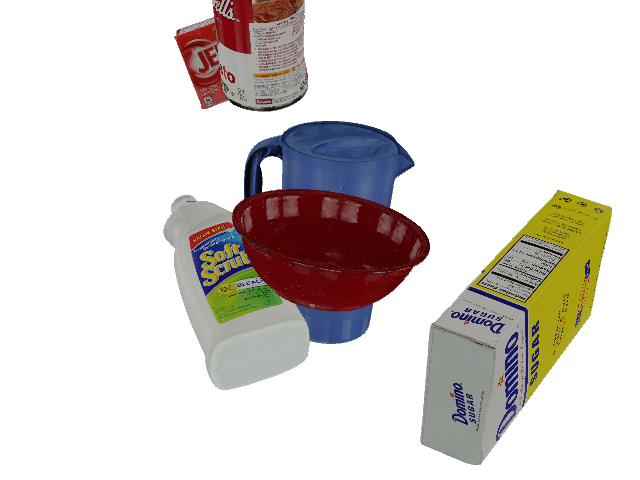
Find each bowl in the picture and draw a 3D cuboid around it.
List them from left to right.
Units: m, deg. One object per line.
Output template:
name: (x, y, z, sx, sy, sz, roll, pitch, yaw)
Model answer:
bowl: (0.005, 0.013, 0.867, 0.162, 0.055, 0.162, 8, 23, -4)

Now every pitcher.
pitcher: (0.003, -0.009, 1.229, 0.144, 0.243, 0.149, -18, 33, -41)

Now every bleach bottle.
bleach bottle: (-0.103, 0.035, 1.051, 0.102, 0.068, 0.251, -16, 40, -19)

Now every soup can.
soup can: (-0.043, -0.154, 0.778, 0.068, 0.102, 0.068, -1, 43, 1)

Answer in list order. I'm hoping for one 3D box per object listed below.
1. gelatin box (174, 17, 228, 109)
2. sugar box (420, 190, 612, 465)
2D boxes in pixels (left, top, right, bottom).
gelatin box: (-0.080, -0.170, 0.977, 0.089, 0.073, 0.030, -18, 23, 5)
sugar box: (0.123, 0.049, 0.656, 0.048, 0.093, 0.176, 19, 38, 25)
